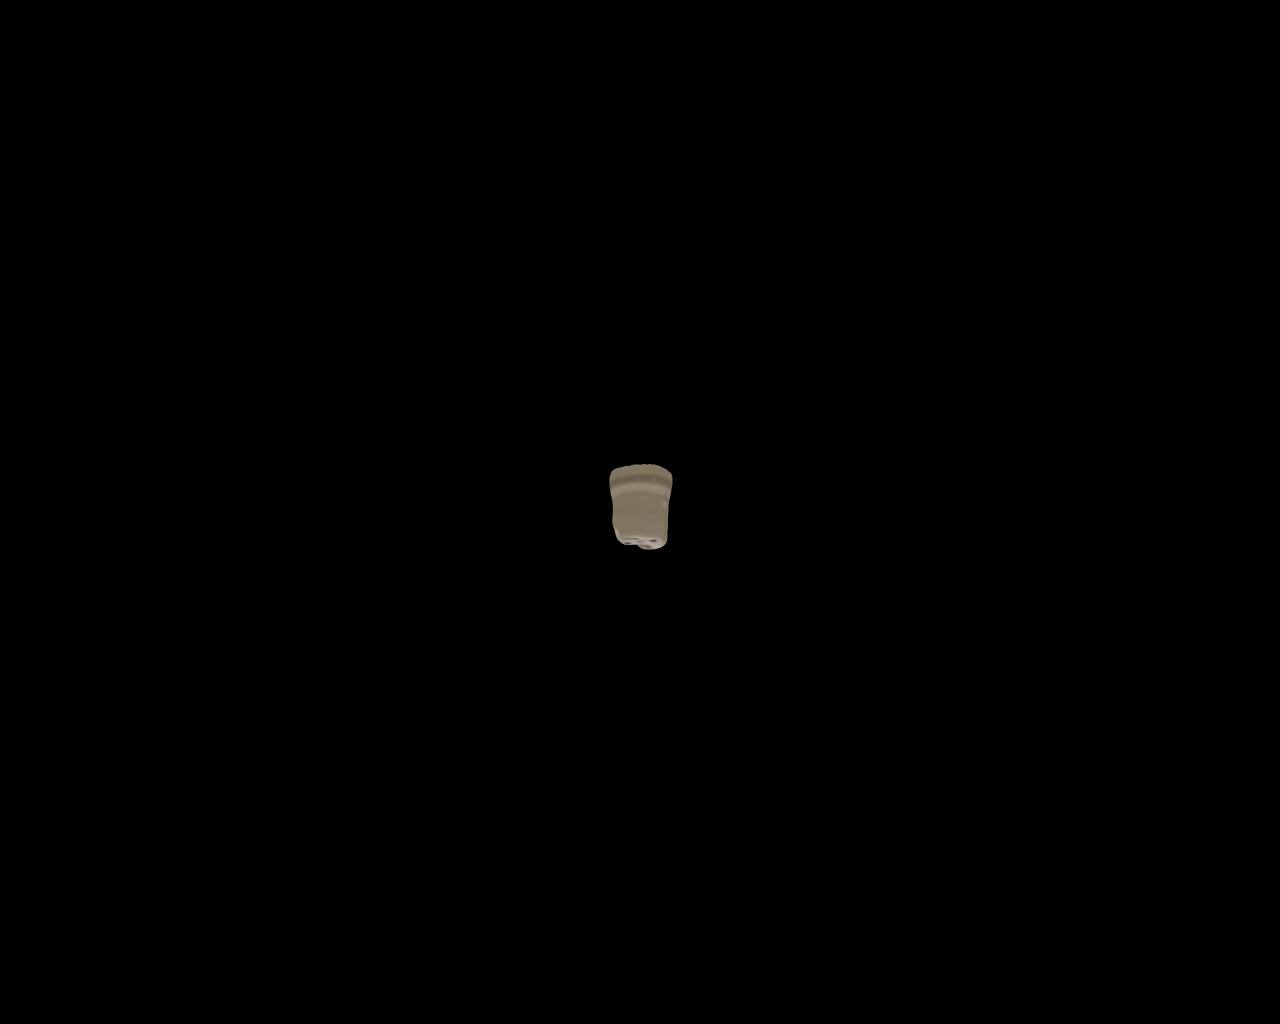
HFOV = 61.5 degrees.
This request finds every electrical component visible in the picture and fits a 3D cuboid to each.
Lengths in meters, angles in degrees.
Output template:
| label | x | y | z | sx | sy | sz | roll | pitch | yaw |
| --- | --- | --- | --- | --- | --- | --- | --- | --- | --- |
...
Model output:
| label | x | y | z | sx | sy | sz | roll | pitch | yaw |
| --- | --- | --- | --- | --- | --- | --- | --- | --- | --- |
| electrical component | 0.001 | -0.003 | 0.650 | 0.040 | 0.046 | 0.040 | 0 | -18 | 0 |
